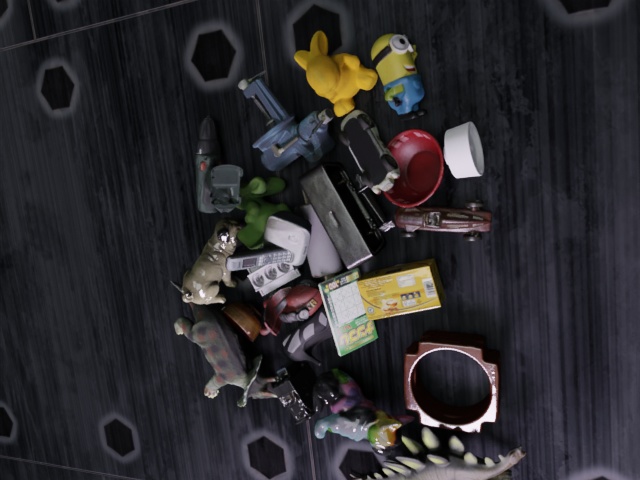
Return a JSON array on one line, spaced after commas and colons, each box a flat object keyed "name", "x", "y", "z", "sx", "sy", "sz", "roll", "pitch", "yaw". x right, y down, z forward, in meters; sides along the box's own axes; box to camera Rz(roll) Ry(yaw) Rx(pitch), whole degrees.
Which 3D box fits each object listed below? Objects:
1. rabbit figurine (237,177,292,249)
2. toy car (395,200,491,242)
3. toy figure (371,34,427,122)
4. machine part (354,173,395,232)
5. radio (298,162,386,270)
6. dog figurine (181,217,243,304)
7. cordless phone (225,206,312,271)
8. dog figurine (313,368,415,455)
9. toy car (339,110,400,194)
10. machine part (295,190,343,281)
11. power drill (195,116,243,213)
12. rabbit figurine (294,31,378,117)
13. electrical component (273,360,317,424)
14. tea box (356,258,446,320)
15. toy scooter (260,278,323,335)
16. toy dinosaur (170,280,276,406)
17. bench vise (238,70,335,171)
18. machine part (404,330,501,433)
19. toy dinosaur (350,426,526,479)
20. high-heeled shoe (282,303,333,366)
[{"name": "rabbit figurine", "x": -0.153, "y": -0.081, "z": 1.270, "sx": 0.170, "sy": 0.121, "sz": 0.159, "roll": 48, "pitch": 122, "yaw": 24}, {"name": "toy car", "x": 0.257, "y": -0.044, "z": 1.139, "sx": 0.202, "sy": 0.053, "sz": 0.089, "roll": 6, "pitch": 99, "yaw": 23}, {"name": "toy figure", "x": 0.161, "y": -0.334, "z": 1.106, "sx": 0.089, "sy": 0.082, "sz": 0.180, "roll": -12, "pitch": 98, "yaw": 22}, {"name": "machine part", "x": 0.115, "y": -0.082, "z": 1.176, "sx": 0.039, "sy": 0.084, "sz": 0.139, "roll": -30, "pitch": 85, "yaw": 2}, {"name": "radio", "x": 0.054, "y": -0.058, "z": 1.177, "sx": 0.073, "sy": 0.131, "sz": 0.229, "roll": -29, "pitch": 88, "yaw": 24}, {"name": "dog figurine", "x": -0.263, "y": 0.047, "z": 1.301, "sx": 0.121, "sy": 0.172, "sz": 0.190, "roll": 20, "pitch": 125, "yaw": 7}, {"name": "cordless phone", "x": -0.118, "y": 0.006, "z": 1.174, "sx": 0.146, "sy": 0.184, "sz": 0.089, "roll": 107, "pitch": 144, "yaw": -52}, {"name": "dog figurine", "x": 0.101, "y": 0.390, "z": 1.234, "sx": 0.219, "sy": 0.108, "sz": 0.191, "roll": -10, "pitch": 76, "yaw": 31}, {"name": "toy car", "x": 0.105, "y": -0.189, "z": 1.142, "sx": 0.073, "sy": 0.056, "sz": 0.202, "roll": -40, "pitch": 62, "yaw": 30}, {"name": "machine part", "x": -0.003, "y": -0.004, "z": 1.240, "sx": 0.079, "sy": 0.079, "sz": 0.243, "roll": -12, "pitch": 97, "yaw": 24}, {"name": "power drill", "x": -0.249, "y": -0.163, "z": 1.265, "sx": 0.208, "sy": 0.086, "sz": 0.231, "roll": 33, "pitch": 122, "yaw": 53}, {"name": "rabbit figurine", "x": 0.025, "y": -0.348, "z": 1.110, "sx": 0.122, "sy": 0.173, "sz": 0.162, "roll": -35, "pitch": 90, "yaw": 29}, {"name": "electrical component", "x": -0.053, "y": 0.363, "z": 1.315, "sx": 0.058, "sy": 0.115, "sz": 0.134, "roll": -33, "pitch": 89, "yaw": 22}, {"name": "tea box", "x": 0.177, "y": 0.108, "z": 1.174, "sx": 0.170, "sy": 0.068, "sz": 0.098, "roll": -13, "pitch": 98, "yaw": 25}, {"name": "toy scooter", "x": -0.077, "y": 0.163, "z": 1.260, "sx": 0.184, "sy": 0.135, "sz": 0.075, "roll": -15, "pitch": 123, "yaw": 39}, {"name": "toy dinosaur", "x": -0.248, "y": 0.262, "z": 1.346, "sx": 0.192, "sy": 0.131, "sz": 0.404, "roll": -27, "pitch": 96, "yaw": 42}, {"name": "bench vise", "x": -0.085, "y": -0.264, "z": 1.184, "sx": 0.240, "sy": 0.129, "sz": 0.224, "roll": 53, "pitch": 143, "yaw": -8}, {"name": "machine part", "x": 0.290, "y": 0.305, "z": 1.176, "sx": 0.201, "sy": 0.087, "sz": 0.201, "roll": 1, "pitch": 100, "yaw": 22}, {"name": "toy dinosaur", "x": 0.253, "y": 0.520, "z": 1.205, "sx": 0.198, "sy": 0.105, "sz": 0.471, "roll": 45, "pitch": 130, "yaw": -3}, {"name": "high-heeled shoe", "x": -0.007, "y": 0.187, "z": 1.301, "sx": 0.145, "sy": 0.086, "sz": 0.248, "roll": 28, "pitch": 96, "yaw": 45}]
